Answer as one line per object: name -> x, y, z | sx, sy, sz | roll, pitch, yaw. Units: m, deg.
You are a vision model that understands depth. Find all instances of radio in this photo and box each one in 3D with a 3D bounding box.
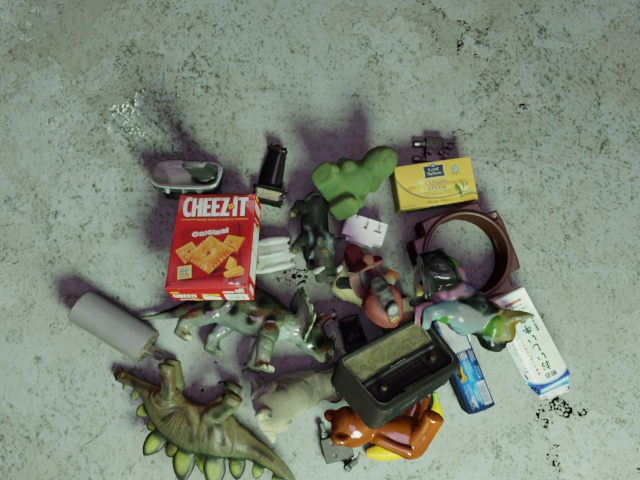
radio -> 0.147, 0.248, 1.024 | 0.229, 0.073, 0.131 | -21, 55, -31

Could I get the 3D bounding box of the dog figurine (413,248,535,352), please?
dog figurine -> 0.293, 0.116, 1.037 | 0.219, 0.108, 0.191 | 4, 82, -5

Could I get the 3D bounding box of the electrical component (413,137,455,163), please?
electrical component -> 0.254, -0.197, 1.198 | 0.094, 0.021, 0.063 | 2, 83, -2

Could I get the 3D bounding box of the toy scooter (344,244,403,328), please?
toy scooter -> 0.104, 0.082, 1.024 | 0.075, 0.135, 0.184 | -28, 80, -11

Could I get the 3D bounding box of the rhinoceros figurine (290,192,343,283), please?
rhinoceros figurine -> -0.002, -0.003, 1.115 | 0.073, 0.112, 0.190 | 5, 72, -41

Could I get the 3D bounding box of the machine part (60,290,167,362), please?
machine part -> -0.423, 0.177, 1.106 | 0.243, 0.079, 0.079 | 30, 83, 3

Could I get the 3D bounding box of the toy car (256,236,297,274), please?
toy car -> -0.150, 0.041, 1.140 | 0.202, 0.056, 0.073 | -11, 83, -2

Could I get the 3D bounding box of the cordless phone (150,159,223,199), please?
cordless phone -> -0.280, -0.135, 1.094 | 0.147, 0.184, 0.088 | 3, 87, -2

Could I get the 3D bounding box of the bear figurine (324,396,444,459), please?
bear figurine -> 0.117, 0.348, 1.043 | 0.196, 0.120, 0.132 | 22, 98, -10

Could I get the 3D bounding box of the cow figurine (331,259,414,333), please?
cow figurine -> 0.115, 0.121, 1.124 | 0.195, 0.085, 0.127 | 25, 78, 0

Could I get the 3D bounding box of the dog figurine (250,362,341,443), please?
dog figurine -> -0.029, 0.303, 1.058 | 0.191, 0.172, 0.121 | -20, 95, 3

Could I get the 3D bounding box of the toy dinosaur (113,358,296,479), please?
toy dinosaur -> -0.224, 0.379, 1.077 | 0.472, 0.105, 0.198 | 23, 90, 10

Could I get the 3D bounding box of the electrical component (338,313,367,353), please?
electrical component -> 0.073, 0.218, 1.103 | 0.048, 0.074, 0.119 | -16, 66, -4

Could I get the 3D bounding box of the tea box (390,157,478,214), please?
tea box -> 0.244, -0.117, 1.165 | 0.170, 0.068, 0.098 | -10, 84, -2

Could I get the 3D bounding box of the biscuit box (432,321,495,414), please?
biscuit box -> 0.286, 0.250, 1.101 | 0.059, 0.063, 0.202 | -20, 85, -6

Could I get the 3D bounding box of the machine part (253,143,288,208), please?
machine part -> -0.104, -0.141, 1.175 | 0.084, 0.039, 0.138 | 8, 85, 8

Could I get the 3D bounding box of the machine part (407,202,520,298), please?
machine part -> 0.302, 0.034, 1.139 | 0.201, 0.087, 0.201 | -19, 82, -3

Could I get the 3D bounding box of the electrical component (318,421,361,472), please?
electrical component -> 0.041, 0.421, 1.103 | 0.078, 0.045, 0.102 | -8, 83, -4

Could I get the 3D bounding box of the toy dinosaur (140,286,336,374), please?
toy dinosaur -> -0.157, 0.153, 1.102 | 0.405, 0.131, 0.192 | 21, 66, 8

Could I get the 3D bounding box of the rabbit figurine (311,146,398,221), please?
rabbit figurine -> 0.091, -0.128, 1.119 | 0.170, 0.159, 0.121 | -30, 86, 14
